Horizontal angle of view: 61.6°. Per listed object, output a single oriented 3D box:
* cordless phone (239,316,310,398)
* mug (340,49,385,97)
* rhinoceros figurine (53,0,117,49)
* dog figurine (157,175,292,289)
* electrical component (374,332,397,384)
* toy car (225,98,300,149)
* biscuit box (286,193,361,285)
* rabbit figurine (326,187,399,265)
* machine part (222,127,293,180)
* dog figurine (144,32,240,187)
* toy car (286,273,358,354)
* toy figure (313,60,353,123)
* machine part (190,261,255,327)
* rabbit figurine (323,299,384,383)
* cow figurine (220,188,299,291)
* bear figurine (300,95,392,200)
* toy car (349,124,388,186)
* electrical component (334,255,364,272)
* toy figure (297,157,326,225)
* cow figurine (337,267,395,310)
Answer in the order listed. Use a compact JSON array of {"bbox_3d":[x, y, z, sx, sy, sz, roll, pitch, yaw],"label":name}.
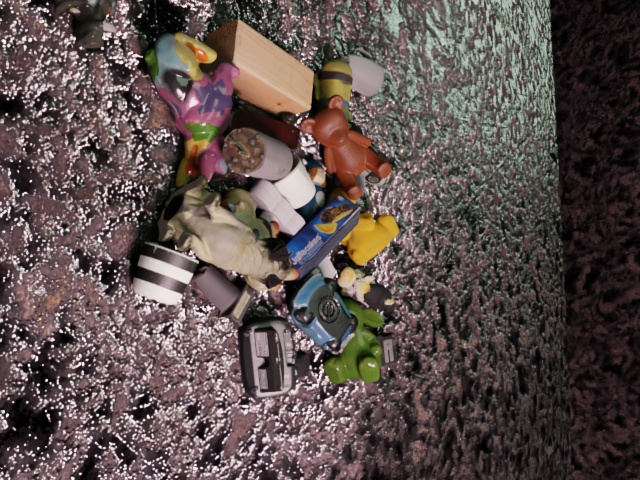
[{"bbox_3d":[-0.068,0.214,1.026,0.184,0.089,0.146,1,82,-62],"label":"cordless phone"},{"bbox_3d":[0.096,-0.420,1.319,0.107,0.081,0.109,11,80,-40],"label":"mug"},{"bbox_3d":[-0.348,-0.375,0.780,0.112,0.073,0.190,7,77,-61],"label":"rhinoceros figurine"},{"bbox_3d":[-0.151,-0.001,0.872,0.121,0.173,0.190,-50,130,3],"label":"dog figurine"},{"bbox_3d":[0.145,0.282,1.285,0.075,0.048,0.119,8,76,-49],"label":"electrical component"},{"bbox_3d":[-0.115,-0.214,1.044,0.202,0.053,0.089,1,98,-52],"label":"toy car"},{"bbox_3d":[-0.002,-0.003,1.083,0.203,0.059,0.062,-46,160,-25],"label":"biscuit box"},{"bbox_3d":[0.066,-0.033,1.213,0.162,0.122,0.173,-36,98,-38],"label":"rabbit figurine"},{"bbox_3d":[-0.103,-0.145,0.931,0.243,0.079,0.079,-8,91,-78],"label":"machine part"},{"bbox_3d":[-0.212,-0.200,0.883,0.191,0.109,0.219,20,71,-51],"label":"dog figurine"},{"bbox_3d":[-0.005,0.148,1.075,0.161,0.103,0.109,52,58,-19],"label":"toy car"},{"bbox_3d":[0.033,-0.314,1.213,0.082,0.089,0.180,17,72,-54],"label":"toy figure"},{"bbox_3d":[-0.170,0.088,0.940,0.138,0.039,0.084,47,58,-38],"label":"machine part"},{"bbox_3d":[0.082,0.202,1.160,0.159,0.121,0.170,-29,109,-55],"label":"rabbit figurine"},{"bbox_3d":[-0.126,-0.001,0.962,0.127,0.085,0.195,-3,69,-62],"label":"cow figurine"},{"bbox_3d":[0.053,-0.197,1.135,0.132,0.120,0.195,55,2,35],"label":"bear figurine"},{"bbox_3d":[0.102,-0.205,1.309,0.201,0.056,0.073,37,63,-40],"label":"toy car"},{"bbox_3d":[0.069,0.067,1.246,0.094,0.021,0.063,-22,100,-50],"label":"electrical component"},{"bbox_3d":[-0.015,-0.107,1.149,0.064,0.058,0.154,88,8,-71],"label":"toy figure"},{"bbox_3d":[0.103,0.113,1.188,0.068,0.098,0.167,-61,150,-2],"label":"cow figurine"}]
